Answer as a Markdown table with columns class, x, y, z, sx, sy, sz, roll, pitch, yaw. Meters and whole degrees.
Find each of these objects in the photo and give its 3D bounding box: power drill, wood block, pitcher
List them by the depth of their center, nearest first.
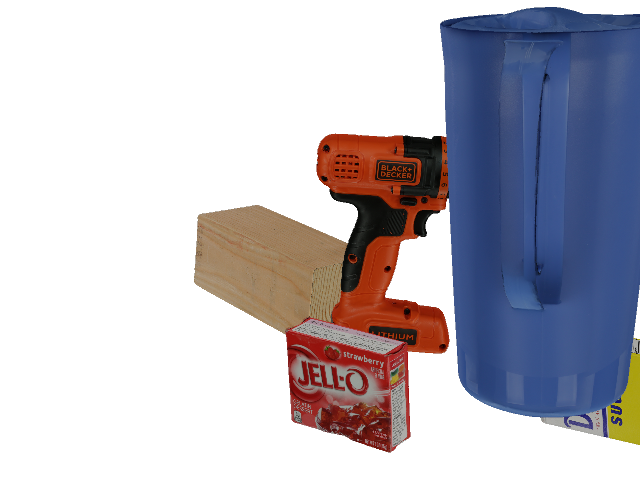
| class | x | y | z | sx | sy | sz | roll | pitch | yaw |
| --- | --- | --- | --- | --- | --- | --- | --- | --- | --- |
| pitcher | 0.136 | -0.017 | 0.650 | 0.149 | 0.243 | 0.145 | -9 | 17 | -24 |
| power drill | 0.084 | 0.001 | 0.921 | 0.184 | 0.188 | 0.057 | 5 | 16 | 1 |
| wood block | -0.043 | 0.034 | 1.177 | 0.090 | 0.090 | 0.206 | -10 | 23 | -40 |

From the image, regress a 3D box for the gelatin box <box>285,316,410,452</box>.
| class | x | y | z | sx | sy | sz | roll | pitch | yaw |
| --- | --- | --- | --- | --- | --- | --- | --- | --- | --- |
| gelatin box | 0.018 | 0.099 | 0.741 | 0.089 | 0.073 | 0.030 | 11 | 23 | 36 |

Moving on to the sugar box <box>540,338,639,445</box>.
| class | x | y | z | sx | sy | sz | roll | pitch | yaw |
| --- | --- | --- | --- | --- | --- | --- | --- | --- | --- |
| sugar box | 0.297 | 0.140 | 0.981 | 0.176 | 0.093 | 0.048 | 10 | 22 | 12 |
